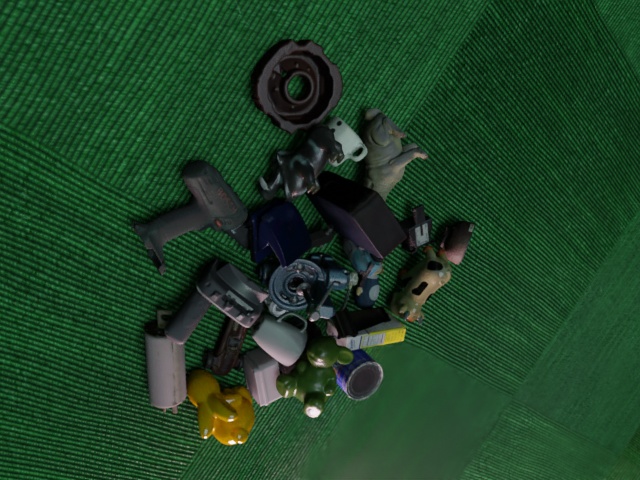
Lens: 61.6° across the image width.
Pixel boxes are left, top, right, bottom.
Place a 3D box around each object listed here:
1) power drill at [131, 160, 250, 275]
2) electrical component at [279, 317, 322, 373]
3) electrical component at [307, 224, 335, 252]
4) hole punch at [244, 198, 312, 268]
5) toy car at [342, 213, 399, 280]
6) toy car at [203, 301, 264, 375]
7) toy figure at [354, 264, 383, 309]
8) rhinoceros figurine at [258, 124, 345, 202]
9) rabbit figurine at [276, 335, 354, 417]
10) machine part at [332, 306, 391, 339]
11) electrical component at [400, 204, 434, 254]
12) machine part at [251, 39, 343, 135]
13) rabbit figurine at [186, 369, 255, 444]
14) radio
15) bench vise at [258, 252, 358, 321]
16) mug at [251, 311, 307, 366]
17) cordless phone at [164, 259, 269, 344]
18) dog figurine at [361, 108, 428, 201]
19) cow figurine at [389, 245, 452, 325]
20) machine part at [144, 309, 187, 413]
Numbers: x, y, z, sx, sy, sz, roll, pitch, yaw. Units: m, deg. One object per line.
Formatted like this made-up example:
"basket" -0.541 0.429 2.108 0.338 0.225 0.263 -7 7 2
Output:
"power drill" -0.233 -0.021 1.019 0.207 0.086 0.231 -30 130 -12
"electrical component" -0.051 0.247 1.252 0.115 0.058 0.134 -21 119 -24
"electrical component" -0.002 -0.004 1.167 0.063 0.021 0.094 -18 161 -24
"hole punch" -0.080 -0.014 1.079 0.142 0.092 0.115 -38 133 -49
"toy car" 0.106 -0.001 1.210 0.103 0.109 0.161 26 69 -1
"toy car" -0.184 0.202 1.159 0.089 0.053 0.202 17 102 -31
"toy figure" 0.120 0.090 1.289 0.064 0.058 0.154 -38 141 -68
"rhinoceros figurine" -0.041 -0.141 1.047 0.190 0.073 0.112 -43 88 17
"rabbit figurine" 0.006 0.275 1.170 0.159 0.121 0.170 -26 145 -45
"machine part" 0.095 0.185 1.249 0.139 0.084 0.039 -7 140 -20
"electrical component" 0.232 -0.034 1.307 0.075 0.048 0.119 -27 121 -19
"machine part" -0.046 -0.294 1.031 0.179 0.056 0.179 -11 115 -25
"rabbit figurine" -0.228 0.358 1.152 0.122 0.162 0.173 -32 107 -1
"radio" 0.065 -0.057 1.090 0.073 0.230 0.131 -42 120 -10
"bench vise" -0.012 0.102 1.116 0.223 0.241 0.128 17 106 -18
"mug" -0.085 0.198 1.140 0.107 0.081 0.109 34 102 -19
"cordless phone" -0.204 0.144 1.061 0.146 0.089 0.184 42 70 -19
"dog figurine" 0.112 -0.165 1.162 0.172 0.121 0.190 45 103 -3
"cow figurine" 0.247 0.121 1.328 0.085 0.127 0.195 23 123 -32
"machine part" -0.313 0.249 1.087 0.079 0.079 0.243 -9 115 -27
